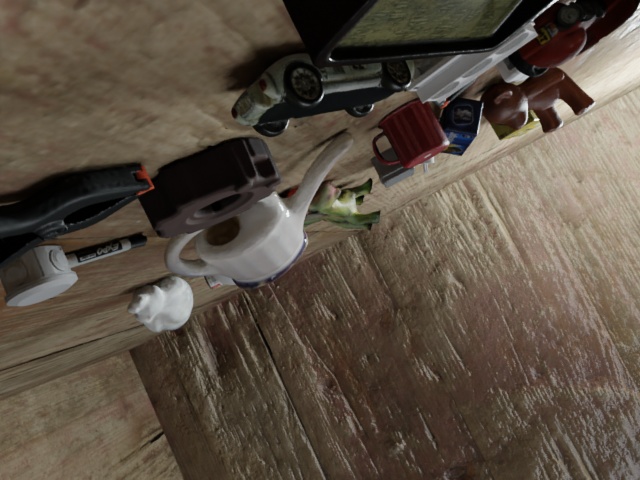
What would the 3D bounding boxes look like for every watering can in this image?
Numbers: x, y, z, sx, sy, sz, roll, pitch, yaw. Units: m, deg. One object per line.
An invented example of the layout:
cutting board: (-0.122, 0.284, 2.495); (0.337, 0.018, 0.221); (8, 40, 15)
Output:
watering can: (-0.077, -0.029, 0.831); (0.347, 0.106, 0.220); (-30, 152, 1)

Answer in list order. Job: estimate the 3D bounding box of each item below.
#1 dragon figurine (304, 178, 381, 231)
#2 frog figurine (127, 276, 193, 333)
dragon figurine: (0.004, -0.063, 1.245); (0.243, 0.123, 0.405); (-7, 168, -13)
frog figurine: (-0.375, 0.149, 1.227); (0.138, 0.123, 0.157); (-59, 169, -10)
